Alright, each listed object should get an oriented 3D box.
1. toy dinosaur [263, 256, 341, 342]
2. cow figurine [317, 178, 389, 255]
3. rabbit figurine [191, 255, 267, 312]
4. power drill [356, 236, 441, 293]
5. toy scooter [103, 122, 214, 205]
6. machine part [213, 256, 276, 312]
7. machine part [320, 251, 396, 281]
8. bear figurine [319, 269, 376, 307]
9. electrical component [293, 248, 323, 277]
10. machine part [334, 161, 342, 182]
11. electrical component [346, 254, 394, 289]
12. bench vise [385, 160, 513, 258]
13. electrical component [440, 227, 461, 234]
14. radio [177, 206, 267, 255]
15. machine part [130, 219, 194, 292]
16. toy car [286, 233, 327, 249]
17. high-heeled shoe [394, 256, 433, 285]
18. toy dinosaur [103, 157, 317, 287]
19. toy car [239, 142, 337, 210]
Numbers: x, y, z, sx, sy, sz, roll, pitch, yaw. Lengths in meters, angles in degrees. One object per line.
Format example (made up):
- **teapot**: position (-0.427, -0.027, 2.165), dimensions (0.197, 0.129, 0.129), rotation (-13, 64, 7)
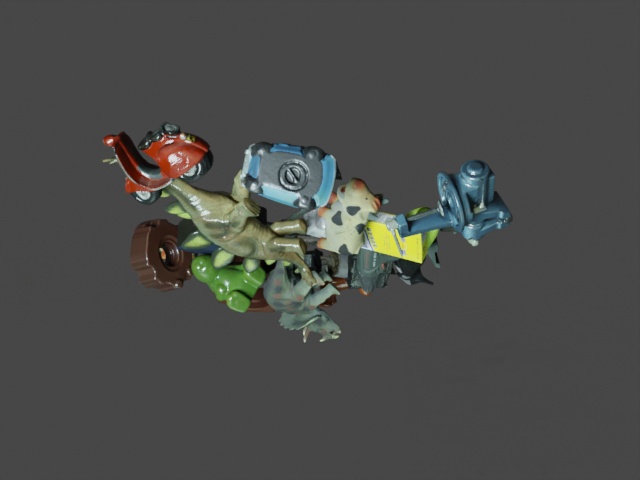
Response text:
- **toy dinosaur**: position (-0.071, 0.135, 1.375), dimensions (0.192, 0.131, 0.404), rotation (-41, 139, 5)
- **cow figurine**: position (0.064, -0.044, 1.096), dimensions (0.127, 0.085, 0.194), rotation (22, 140, 16)
- **rabbit figurine**: position (-0.236, 0.086, 1.326), dimensions (0.170, 0.121, 0.159), rotation (32, 171, -11)
- **power drill**: position (0.192, 0.041, 1.338), dimensions (0.207, 0.086, 0.231), rotation (-5, 135, 11)
- **toy scooter**: position (-0.276, -0.139, 0.888), dimensions (0.184, 0.075, 0.135), rotation (-24, 125, 24)
- **machine part**: position (-0.197, 0.106, 1.494), dimensions (0.201, 0.087, 0.201), rotation (0, 132, 12)
- **machine part**: position (0.111, 0.076, 1.525), dimensions (0.243, 0.079, 0.079), rotation (11, 159, -25)
- **bear figurine**: position (0.101, 0.142, 1.660), dimensions (0.196, 0.131, 0.120), rotation (3, -178, 9)
- **electrical component**: position (-0.052, 0.070, 1.517), dimensions (0.119, 0.075, 0.047), rotation (-13, 157, 25)
- **machine part**: position (-0.007, -0.111, 1.029), dimensions (0.084, 0.039, 0.139), rotation (14, 160, -21)
- **electrical component**: position (0.132, 0.066, 1.435), dimensions (0.115, 0.058, 0.134), rotation (-4, 126, -13)
- **bench vise**: position (0.246, -0.051, 1.044), dimensions (0.241, 0.129, 0.223), rotation (-18, 153, 1)
- **electrical component**: position (0.316, -0.034, 1.276), dimensions (0.063, 0.021, 0.094), rotation (0, 162, 2)
- **radio**: position (-0.227, -0.025, 1.242), dimensions (0.131, 0.073, 0.230), rotation (13, 159, -35)
- **machine part**: position (-0.372, 0.036, 1.279), dimensions (0.056, 0.179, 0.179), rotation (-13, 158, 25)
- **toy car**: position (-0.003, -0.004, 1.332), dimensions (0.202, 0.053, 0.089), rotation (3, 158, -2)
- **high-heeled shoe**: position (0.235, 0.062, 1.545), dimensions (0.145, 0.086, 0.248), rotation (25, 166, 48)
- **toy dinosaur**: position (-0.184, -0.038, 1.042), dimensions (0.198, 0.105, 0.471), rotation (-33, 120, 30)
- **toy car**: position (-0.054, -0.110, 0.939), dimensions (0.162, 0.109, 0.103), rotation (9, 178, 0)
